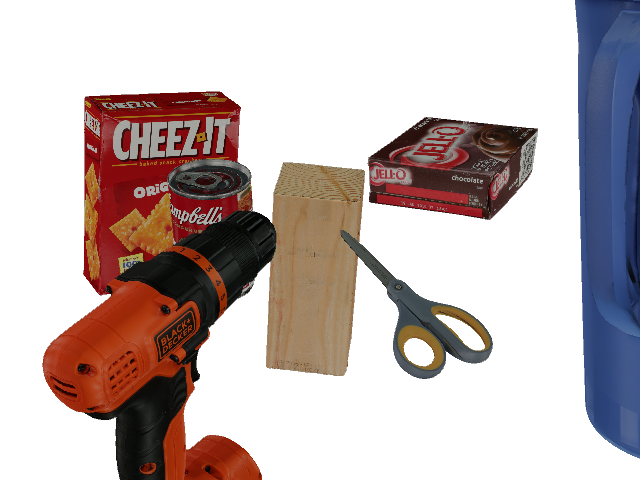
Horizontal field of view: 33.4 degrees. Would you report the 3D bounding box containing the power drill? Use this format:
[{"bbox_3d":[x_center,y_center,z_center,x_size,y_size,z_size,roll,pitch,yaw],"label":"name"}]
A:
[{"bbox_3d":[-0.082,0.091,0.659,0.057,0.188,0.184,16,37,32],"label":"power drill"}]

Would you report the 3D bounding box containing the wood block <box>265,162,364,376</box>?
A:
[{"bbox_3d":[-0.006,0.031,1.144,0.090,0.206,0.090,6,25,4],"label":"wood block"}]

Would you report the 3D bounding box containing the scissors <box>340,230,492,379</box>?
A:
[{"bbox_3d":[0.065,0.060,0.982,0.202,0.016,0.096,33,51,29],"label":"scissors"}]

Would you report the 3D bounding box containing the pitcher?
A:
[{"bbox_3d":[0.184,-0.010,0.528,0.149,0.243,0.145,-4,19,-3],"label":"pitcher"}]

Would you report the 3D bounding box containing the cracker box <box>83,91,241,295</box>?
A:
[{"bbox_3d":[-0.180,-0.054,1.205,0.163,0.214,0.072,-7,25,-28],"label":"cracker box"}]

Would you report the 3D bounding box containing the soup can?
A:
[{"bbox_3d":[-0.089,-0.008,0.883,0.068,0.102,0.068,0,30,0],"label":"soup can"}]

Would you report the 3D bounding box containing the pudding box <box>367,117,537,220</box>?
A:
[{"bbox_3d":[0.096,-0.054,0.758,0.090,0.039,0.113,10,23,24],"label":"pudding box"}]
